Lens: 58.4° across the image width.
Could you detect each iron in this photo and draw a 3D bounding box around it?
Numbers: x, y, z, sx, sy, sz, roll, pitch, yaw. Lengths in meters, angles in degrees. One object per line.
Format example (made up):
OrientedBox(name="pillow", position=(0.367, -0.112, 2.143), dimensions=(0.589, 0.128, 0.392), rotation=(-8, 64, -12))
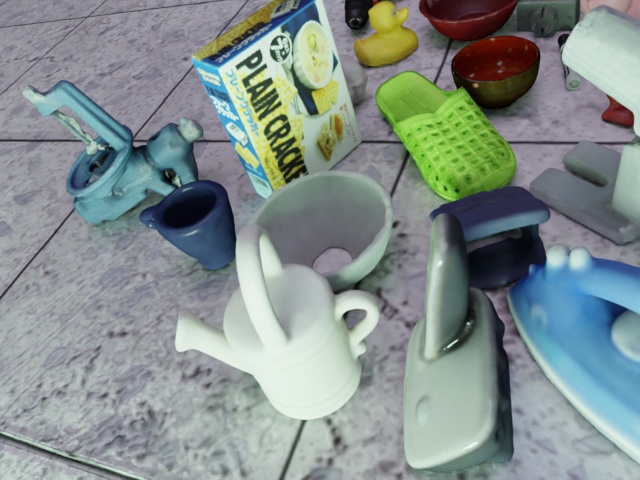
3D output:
OrientedBox(name="iron", position=(0.240, 0.069, 0.431), dimensions=(0.119, 0.142, 0.257), rotation=(-38, 46, -15))

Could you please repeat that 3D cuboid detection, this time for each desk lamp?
OrientedBox(name="desk lamp", position=(0.294, -0.096, 0.517), dimensions=(0.118, 0.214, 0.202), rotation=(-37, 46, -14))

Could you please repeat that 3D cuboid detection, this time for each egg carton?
OrientedBox(name="egg carton", position=(-0.006, -0.229, 0.866), dimensions=(0.149, 0.070, 0.107), rotation=(10, 52, 29))

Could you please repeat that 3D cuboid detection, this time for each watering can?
OrientedBox(name="watering can", position=(-0.040, 0.072, 0.500), dimensions=(0.173, 0.194, 0.100), rotation=(-29, 44, -7))

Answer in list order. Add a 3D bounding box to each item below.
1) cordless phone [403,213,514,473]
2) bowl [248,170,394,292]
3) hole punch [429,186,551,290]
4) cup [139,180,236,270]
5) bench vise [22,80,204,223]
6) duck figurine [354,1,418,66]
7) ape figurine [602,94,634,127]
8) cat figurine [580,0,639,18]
OrientedBox(name="cordless phone", position=(0.097, 0.082, 0.443), dimensions=(0.094, 0.185, 0.147), rotation=(-8, 46, 15))
OrientedBox(name="bowl", position=(0.006, 0.002, 0.635), dimensions=(0.167, 0.075, 0.167), rotation=(-11, 45, 11))
OrientedBox(name="hole punch", position=(0.165, -0.015, 0.577), dimensions=(0.108, 0.091, 0.101), rotation=(-16, 44, 6))
OrientedBox(name="cup", position=(-0.151, -0.009, 0.692), dimensions=(0.117, 0.095, 0.091), rotation=(-5, 47, 17))
OrientedBox(name="bench vise", position=(-0.275, -0.140, 0.777), dimensions=(0.207, 0.220, 0.121), rotation=(-33, 45, -11))
OrientedBox(name="duck figurine", position=(0.100, -0.335, 0.913), dimensions=(0.104, 0.086, 0.077), rotation=(-19, 44, 3))
OrientedBox(name="ape figurine", position=(0.367, -0.175, 0.652), dimensions=(0.076, 0.092, 0.078), rotation=(-11, 45, 12))
OrientedBox(name="cat figurine", position=(0.396, -0.315, 0.756), dimensions=(0.128, 0.118, 0.067), rotation=(-24, 44, -2))
